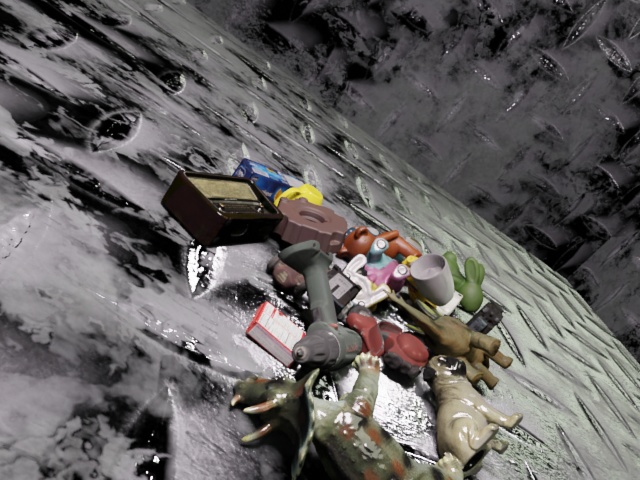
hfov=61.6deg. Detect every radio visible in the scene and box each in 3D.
[{"bbox_3d":[-0.177,-0.060,1.033,0.131,0.073,0.229,46,22,18],"label":"radio"}]

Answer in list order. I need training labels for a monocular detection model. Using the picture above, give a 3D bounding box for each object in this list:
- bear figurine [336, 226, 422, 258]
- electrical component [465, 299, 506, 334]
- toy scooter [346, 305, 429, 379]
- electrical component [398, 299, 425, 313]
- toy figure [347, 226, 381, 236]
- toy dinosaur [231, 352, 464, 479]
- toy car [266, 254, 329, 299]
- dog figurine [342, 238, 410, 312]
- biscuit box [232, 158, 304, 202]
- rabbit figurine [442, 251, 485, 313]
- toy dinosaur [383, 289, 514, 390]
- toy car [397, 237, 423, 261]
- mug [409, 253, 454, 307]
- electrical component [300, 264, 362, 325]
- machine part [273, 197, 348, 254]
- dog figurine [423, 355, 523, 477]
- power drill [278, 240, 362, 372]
[{"bbox_3d":[0.143,0.031,1.327,0.132,0.120,0.196,51,25,21],"label":"bear figurine"},{"bbox_3d":[0.422,0.220,1.408,0.058,0.115,0.134,44,19,18],"label":"electrical component"},{"bbox_3d":[0.125,0.203,0.997,0.184,0.075,0.135,33,21,-8],"label":"toy scooter"},{"bbox_3d":[0.216,0.161,1.263,0.063,0.021,0.094,12,-21,-2],"label":"electrical component"},{"bbox_3d":[0.113,-0.008,1.450,0.064,0.057,0.154,5,-2,39],"label":"toy figure"},{"bbox_3d":[0.069,0.290,0.671,0.405,0.131,0.192,45,33,4],"label":"toy dinosaur"},{"bbox_3d":[-0.028,0.060,1.069,0.089,0.053,0.202,43,21,17],"label":"toy car"},{"bbox_3d":[0.118,0.098,1.178,0.108,0.191,0.219,47,-12,17],"label":"dog figurine"},{"bbox_3d":[-0.117,-0.132,1.304,0.202,0.063,0.059,16,31,-46],"label":"biscuit box"},{"bbox_3d":[0.391,0.122,1.491,0.170,0.159,0.121,43,9,34],"label":"rabbit figurine"},{"bbox_3d":[0.278,0.212,1.140,0.199,0.105,0.470,32,-6,39],"label":"toy dinosaur"},{"bbox_3d":[0.237,0.044,1.484,0.109,0.103,0.161,41,22,2],"label":"toy car"},{"bbox_3d":[0.246,0.093,1.192,0.110,0.081,0.107,16,-38,51],"label":"mug"},{"bbox_3d":[0.014,0.105,0.988,0.075,0.047,0.119,44,44,14],"label":"electrical component"},{"bbox_3d":[-0.022,-0.034,1.171,0.179,0.056,0.179,17,23,-8],"label":"machine part"},{"bbox_3d":[0.224,0.296,0.937,0.172,0.121,0.191,-5,33,-41],"label":"dog figurine"},{"bbox_3d":[-0.003,0.107,0.857,0.231,0.086,0.207,36,29,-61],"label":"power drill"}]
